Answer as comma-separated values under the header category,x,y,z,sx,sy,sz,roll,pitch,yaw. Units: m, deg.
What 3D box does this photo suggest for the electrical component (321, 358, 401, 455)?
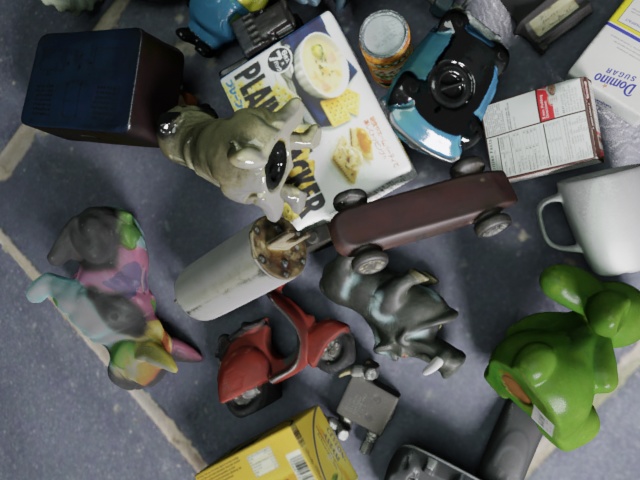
category,x,y,z,sx,sy,sz,roll,pitch,yaw
electrical component,0.048,0.193,0.631,0.078,0.045,0.102,32,96,16

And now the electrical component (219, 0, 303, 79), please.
category,x,y,z,sx,sy,sz,roll,pitch,yaw
electrical component,-0.076,-0.244,0.673,0.119,0.075,0.048,-26,80,16

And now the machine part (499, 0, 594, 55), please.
category,x,y,z,sx,sy,sz,roll,pitch,yaw
machine part,0.236,-0.284,0.608,0.084,0.039,0.139,-41,80,18

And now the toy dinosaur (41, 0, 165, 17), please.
category,x,y,z,sx,sy,sz,roll,pitch,yaw
toy dinosaur,-0.238,-0.378,0.691,0.405,0.192,0.131,13,48,8

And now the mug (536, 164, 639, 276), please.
category,x,y,z,sx,sy,sz,roll,pitch,yaw
mug,0.289,-0.016,0.559,0.110,0.081,0.107,-16,92,9

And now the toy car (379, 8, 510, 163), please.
category,x,y,z,sx,sy,sz,roll,pitch,yaw
toy car,0.128,-0.165,0.594,0.109,0.103,0.161,29,81,-15

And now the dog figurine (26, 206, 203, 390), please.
category,x,y,z,sx,sy,sz,roll,pitch,yaw
dog figurine,-0.240,0.080,0.688,0.219,0.108,0.191,33,93,10

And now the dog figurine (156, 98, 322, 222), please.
category,x,y,z,sx,sy,sz,roll,pitch,yaw
dog figurine,-0.114,-0.098,0.565,0.191,0.172,0.121,15,86,14

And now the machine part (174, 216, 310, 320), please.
category,x,y,z,sx,sy,sz,roll,pitch,yaw
machine part,-0.096,0.037,0.625,0.243,0.079,0.079,-31,79,42

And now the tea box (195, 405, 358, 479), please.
category,x,y,z,sx,sy,sz,roll,pitch,yaw
tea box,-0.053,0.274,0.623,0.169,0.068,0.098,-35,79,29

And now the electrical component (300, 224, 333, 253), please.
category,x,y,z,sx,sy,sz,roll,pitch,yaw
electrical component,-0.001,-0.002,0.644,0.094,0.063,0.021,-21,82,12

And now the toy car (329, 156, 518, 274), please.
category,x,y,z,sx,sy,sz,roll,pitch,yaw
toy car,0.109,-0.027,0.579,0.202,0.053,0.089,-16,64,-5

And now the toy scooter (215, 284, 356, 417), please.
category,x,y,z,sx,sy,sz,roll,pitch,yaw
toy scooter,-0.058,0.121,0.649,0.184,0.075,0.135,-29,81,9

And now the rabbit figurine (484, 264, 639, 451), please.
category,x,y,z,sx,sy,sz,roll,pitch,yaw
rabbit figurine,0.255,0.093,0.540,0.170,0.158,0.121,-37,41,-11

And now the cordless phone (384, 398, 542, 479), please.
category,x,y,z,sx,sy,sz,roll,pitch,yaw
cordless phone,0.161,0.244,0.593,0.147,0.088,0.184,24,82,18

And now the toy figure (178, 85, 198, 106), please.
category,x,y,z,sx,sy,sz,roll,pitch,yaw
toy figure,-0.174,-0.157,0.705,0.064,0.057,0.154,-35,74,-28

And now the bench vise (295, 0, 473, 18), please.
category,x,y,z,sx,sy,sz,roll,pitch,yaw
bench vise,0.079,-0.342,0.617,0.240,0.129,0.223,33,87,-6

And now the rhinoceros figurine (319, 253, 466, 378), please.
category,x,y,z,sx,sy,sz,roll,pitch,yaw
rhinoceros figurine,0.085,0.079,0.612,0.190,0.073,0.112,35,95,14

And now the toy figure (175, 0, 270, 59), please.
category,x,y,z,sx,sy,sz,roll,pitch,yaw
toy figure,-0.104,-0.315,0.680,0.082,0.089,0.180,36,110,-23

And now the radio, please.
category,x,y,z,sx,sy,sz,roll,pitch,yaw
radio,-0.285,-0.196,0.699,0.230,0.073,0.131,10,89,31
